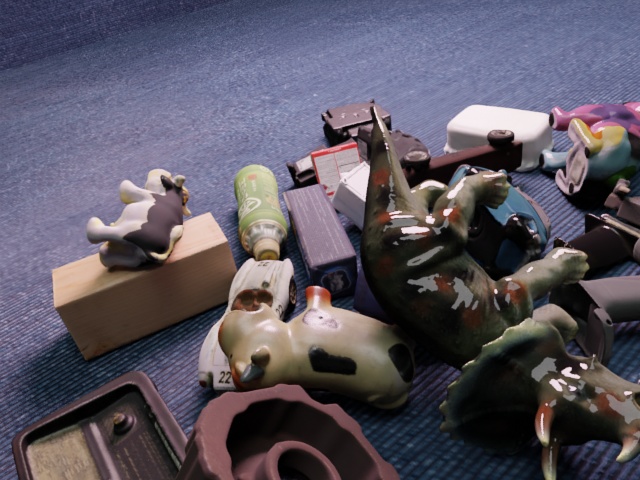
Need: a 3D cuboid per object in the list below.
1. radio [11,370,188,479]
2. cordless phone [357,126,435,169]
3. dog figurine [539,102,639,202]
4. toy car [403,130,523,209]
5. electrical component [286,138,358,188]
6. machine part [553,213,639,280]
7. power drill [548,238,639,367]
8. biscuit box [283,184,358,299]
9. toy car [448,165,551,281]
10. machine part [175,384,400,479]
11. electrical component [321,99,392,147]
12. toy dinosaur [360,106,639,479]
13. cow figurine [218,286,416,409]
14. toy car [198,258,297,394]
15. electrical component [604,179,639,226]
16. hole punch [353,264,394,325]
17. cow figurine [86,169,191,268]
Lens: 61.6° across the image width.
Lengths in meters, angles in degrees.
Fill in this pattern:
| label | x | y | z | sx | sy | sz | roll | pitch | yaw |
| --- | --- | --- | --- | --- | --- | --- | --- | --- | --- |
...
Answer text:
| label | x | y | z | sx | sy | sz | roll | pitch | yaw |
| --- | --- | --- | --- | --- | --- | --- | --- | --- | --- |
| radio | -0.157 | 0.218 | 0.446 | 0.131 | 0.073 | 0.230 | -30 | 40 | -24 |
| cordless phone | 0.158 | -0.134 | 0.878 | 0.184 | 0.088 | 0.147 | -4 | 23 | -15 |
| dog figurine | 0.447 | -0.140 | 0.770 | 0.219 | 0.108 | 0.192 | -8 | 33 | 0 |
| toy car | 0.206 | -0.105 | 0.797 | 0.202 | 0.089 | 0.053 | -18 | 31 | -11 |
| electrical component | 0.009 | -0.123 | 0.895 | 0.119 | 0.047 | 0.075 | -27 | 36 | -5 |
| machine part | 0.334 | 0.005 | 0.645 | 0.139 | 0.039 | 0.084 | -19 | 43 | -30 |
| power drill | 0.349 | 0.069 | 0.517 | 0.207 | 0.085 | 0.232 | -15 | 33 | 0 |
| biscuit box | -0.002 | -0.002 | 0.733 | 0.063 | 0.059 | 0.203 | -13 | 34 | -5 |
| toy car | 0.229 | -0.022 | 0.666 | 0.103 | 0.109 | 0.162 | -7 | 39 | -26 |
| machine part | -0.017 | 0.185 | 0.396 | 0.179 | 0.056 | 0.179 | 26 | 20 | -10 |
| electrical component | 0.072 | -0.211 | 1.014 | 0.115 | 0.058 | 0.134 | -17 | 34 | -6 |
| toy dinosaur | 0.116 | 0.035 | 0.499 | 0.192 | 0.131 | 0.405 | -29 | 60 | -29 |
| cow figurine | -0.004 | 0.113 | 0.522 | 0.195 | 0.085 | 0.127 | 14 | 42 | 1 |
| toy car | -0.079 | 0.092 | 0.621 | 0.074 | 0.056 | 0.202 | -1 | 35 | 14 |
| electrical component | 0.412 | -0.039 | 0.663 | 0.078 | 0.045 | 0.102 | -6 | 29 | -32 |
| hole punch | 0.101 | 0.047 | 0.613 | 0.142 | 0.092 | 0.116 | 7 | 42 | 19 |
| cow figurine | -0.202 | -0.034 | 0.665 | 0.098 | 0.068 | 0.167 | 4 | 40 | 12 |
